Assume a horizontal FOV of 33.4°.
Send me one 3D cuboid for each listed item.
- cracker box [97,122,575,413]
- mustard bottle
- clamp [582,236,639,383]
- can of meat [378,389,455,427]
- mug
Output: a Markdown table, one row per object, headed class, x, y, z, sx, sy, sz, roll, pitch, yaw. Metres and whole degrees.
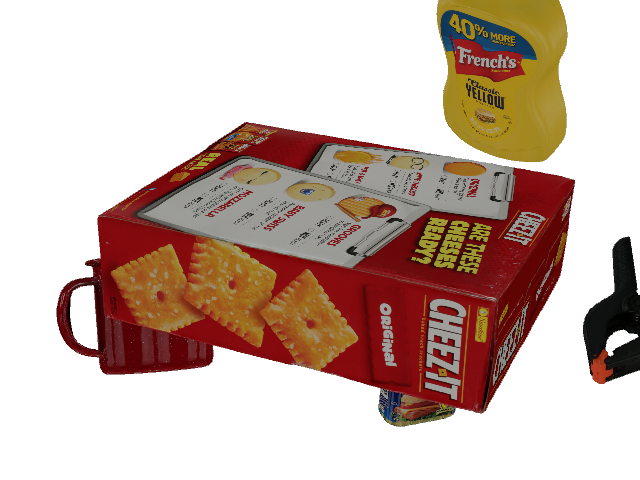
| class | x | y | z | sx | sy | sz | roll | pitch | yaw |
| --- | --- | --- | --- | --- | --- | --- | --- | --- | --- |
| cracker box | 0.013 | 0.005 | 0.585 | 0.214 | 0.072 | 0.164 | 12 | 28 | 22 |
| mustard bottle | 0.132 | -0.145 | 0.776 | 0.096 | 0.058 | 0.191 | 28 | -29 | 29 |
| clamp | 0.288 | 0.061 | 0.985 | 0.171 | 0.039 | 0.120 | -35 | 40 | -26 |
| can of meat | 0.123 | 0.177 | 1.319 | 0.102 | 0.084 | 0.057 | -6 | 26 | -21 |
| mug | -0.130 | 0.053 | 0.760 | 0.117 | 0.081 | 0.093 | -2 | -5 | -34 |
